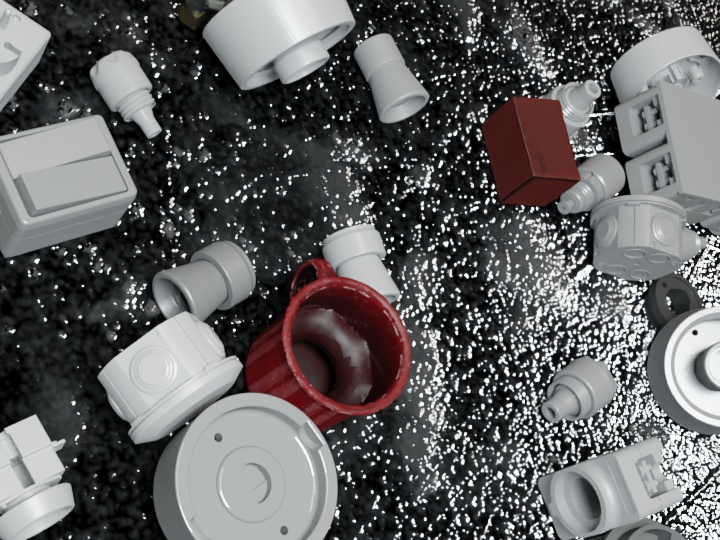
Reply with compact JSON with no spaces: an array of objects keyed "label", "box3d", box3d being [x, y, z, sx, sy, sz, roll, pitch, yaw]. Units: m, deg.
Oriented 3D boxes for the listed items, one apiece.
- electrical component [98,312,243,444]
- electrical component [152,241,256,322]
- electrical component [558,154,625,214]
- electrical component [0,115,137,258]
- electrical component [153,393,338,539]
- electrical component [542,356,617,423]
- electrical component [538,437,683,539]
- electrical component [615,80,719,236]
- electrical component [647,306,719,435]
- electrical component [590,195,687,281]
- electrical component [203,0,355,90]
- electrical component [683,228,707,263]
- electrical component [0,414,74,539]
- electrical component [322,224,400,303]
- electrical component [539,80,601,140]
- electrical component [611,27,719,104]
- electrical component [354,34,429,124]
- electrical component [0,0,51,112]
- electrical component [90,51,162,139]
[{"label":"electrical component","box3d":[-0.117,0.067,0.664,0.080,0.080,0.051,-32,81,-37]},{"label":"electrical component","box3d":[-0.104,0.010,0.718,0.055,0.045,0.045,-32,87,-37]},{"label":"electrical component","box3d":[0.198,-0.071,0.938,0.078,0.040,0.040,-36,89,-37]},{"label":"electrical component","box3d":[-0.189,-0.057,0.688,0.096,0.061,0.061,-21,80,-36]},{"label":"electrical component","box3d":[-0.075,0.135,0.666,0.108,0.060,0.108,13,65,-29]},{"label":"electrical component","box3d":[0.168,0.097,0.841,0.062,0.043,0.043,-28,85,-35]},{"label":"electrical component","box3d":[0.179,0.162,0.789,0.056,0.089,0.050,-12,75,-34]},{"label":"electrical component","box3d":[0.320,-0.096,0.993,0.186,0.060,0.105,7,68,-37]},{"label":"electrical component","box3d":[0.296,0.080,0.882,0.108,0.060,0.108,-1,80,4]},{"label":"electrical component","box3d":[0.237,-0.028,0.918,0.080,0.080,0.051,17,66,-23]},{"label":"electrical component","box3d":[-0.054,-0.173,0.796,0.108,0.108,0.060,-31,92,-37]},{"label":"electrical component","box3d":[0.291,-0.023,0.975,0.061,0.035,0.035,-4,71,-35]},{"label":"electrical component","box3d":[-0.195,0.121,0.614,0.066,0.048,0.055,-24,75,-36]},{"label":"electrical component","box3d":[0.000,0.000,0.785,0.045,0.045,0.055,-9,73,-33]},{"label":"electrical component","box3d":[0.186,-0.145,0.951,0.048,0.062,0.048,13,62,-26]},{"label":"electrical component","box3d":[0.287,-0.178,1.007,0.099,0.099,0.064,-7,66,-33]},{"label":"electrical component","box3d":[0.023,-0.158,0.874,0.044,0.044,0.065,-15,72,-35]},{"label":"electrical component","box3d":[-0.238,-0.139,0.687,0.047,0.076,0.083,34,55,-14]},{"label":"electrical component","box3d":[-0.160,-0.120,0.751,0.035,0.035,0.061,-33,90,-37]}]
